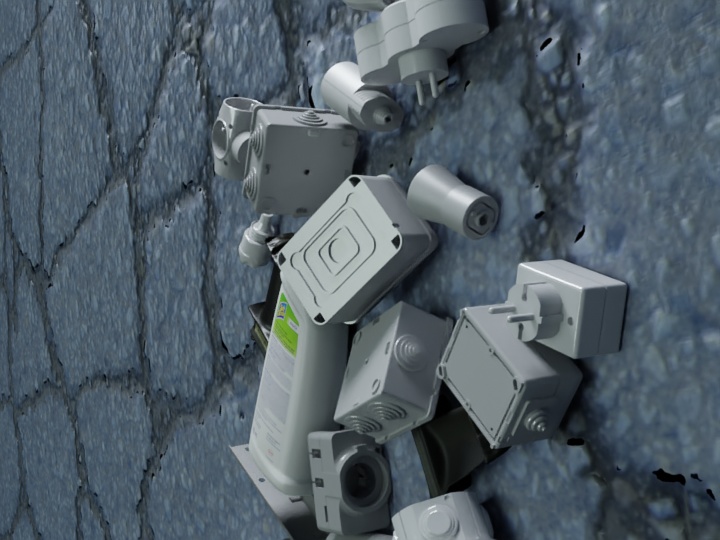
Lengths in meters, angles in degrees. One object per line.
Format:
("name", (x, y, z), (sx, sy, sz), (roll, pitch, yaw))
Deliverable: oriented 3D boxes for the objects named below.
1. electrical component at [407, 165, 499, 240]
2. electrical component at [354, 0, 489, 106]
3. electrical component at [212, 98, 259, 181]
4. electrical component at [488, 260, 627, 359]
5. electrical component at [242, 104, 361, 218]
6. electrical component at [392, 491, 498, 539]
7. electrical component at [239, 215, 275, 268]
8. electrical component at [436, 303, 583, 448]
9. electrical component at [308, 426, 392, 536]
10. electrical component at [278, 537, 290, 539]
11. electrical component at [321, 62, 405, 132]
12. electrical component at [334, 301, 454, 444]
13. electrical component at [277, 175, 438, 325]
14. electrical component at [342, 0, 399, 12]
("electrical component", (0.072, -0.048, 0.802), (0.065, 0.044, 0.044), (34, 123, 48))
("electrical component", (0.047, -0.163, 0.816), (0.138, 0.052, 0.073), (-19, 77, 59))
("electrical component", (-0.118, -0.128, 1.109), (0.079, 0.044, 0.077), (44, 130, 49))
("electrical component", (0.120, 0.026, 0.693), (0.066, 0.077, 0.047), (27, 117, 56))
("electrical component", (-0.052, -0.094, 0.950), (0.048, 0.100, 0.099), (-122, 38, -59))
("electrical component", (0.064, 0.206, 0.813), (0.080, 0.080, 0.051), (-56, 42, 47))
("electrical component", (-0.103, -0.034, 1.107), (0.035, 0.035, 0.061), (56, 136, 40))
("electrical component", (0.107, 0.075, 0.736), (0.096, 0.061, 0.061), (54, 137, 42))
("electrical component", (-0.008, 0.187, 0.960), (0.056, 0.050, 0.089), (-12, 83, 60))
("electrical component", (-0.055, 0.312, 1.060), (0.076, 0.047, 0.083), (-4, 91, 60))
("electrical component", (0.004, -0.140, 0.900), (0.081, 0.043, 0.043), (45, 131, 48))
("electrical component", (0.025, 0.081, 0.855), (0.100, 0.048, 0.099), (-39, 31, 55))
("electrical component", (-0.002, -0.016, 0.872), (0.113, 0.057, 0.078), (-45, 67, 28))
("electrical component", (0.001, -0.232, 0.851), (0.077, 0.079, 0.044), (31, 107, 61))
